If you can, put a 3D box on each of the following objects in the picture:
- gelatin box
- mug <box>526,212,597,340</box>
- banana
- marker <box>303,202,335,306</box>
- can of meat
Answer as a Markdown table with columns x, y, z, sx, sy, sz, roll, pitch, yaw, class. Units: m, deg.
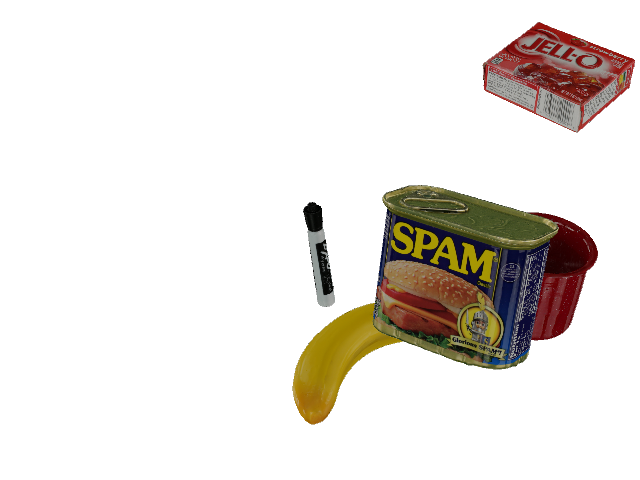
| x | y | z | sx | sy | sz | roll | pitch | yaw | class |
| --- | --- | --- | --- | --- | --- | --- | --- | --- | --- |
| 0.180 | -0.127 | 0.812 | 0.089 | 0.030 | 0.073 | 32 | 54 | 31 | gelatin box |
| 0.184 | 0.028 | 0.956 | 0.093 | 0.081 | 0.117 | -17 | 42 | -26 | mug |
| 0.028 | 0.085 | 0.832 | 0.070 | 0.037 | 0.197 | 14 | 25 | 34 | banana |
| -0.001 | 0.015 | 1.101 | 0.020 | 0.121 | 0.020 | -6 | 32 | 4 | marker |
| 0.082 | 0.021 | 0.638 | 0.102 | 0.084 | 0.057 | 19 | 23 | 32 | can of meat |
